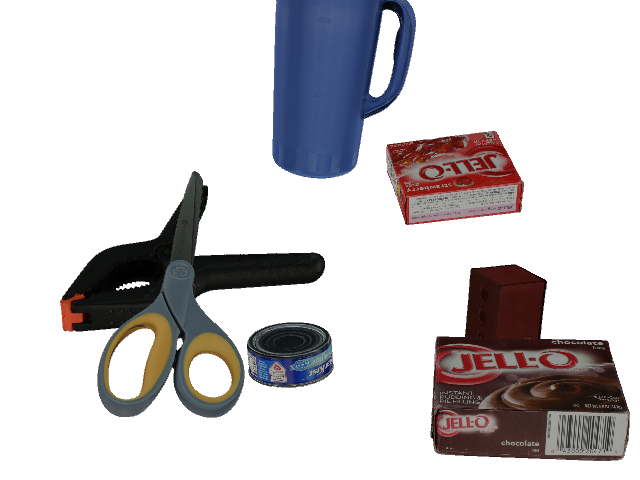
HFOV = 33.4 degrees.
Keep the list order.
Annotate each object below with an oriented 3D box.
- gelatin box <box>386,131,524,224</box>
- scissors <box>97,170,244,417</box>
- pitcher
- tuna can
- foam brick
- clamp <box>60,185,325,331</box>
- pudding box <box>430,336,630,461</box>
[{"bbox_3d":[0.099,-0.048,0.796,0.089,0.030,0.073,-7,37,-4],"label":"gelatin box"},{"bbox_3d":[-0.075,0.036,0.687,0.096,0.201,0.016,21,-42,3],"label":"scissors"},{"bbox_3d":[0.013,-0.202,1.294,0.144,0.243,0.149,-9,29,-27],"label":"pitcher"},{"bbox_3d":[-0.030,0.113,1.064,0.086,0.034,0.086,-3,19,1],"label":"tuna can"},{"bbox_3d":[0.169,0.067,0.982,0.051,0.078,0.053,-6,18,-23],"label":"foam brick"},{"bbox_3d":[-0.125,0.017,0.875,0.209,0.036,0.165,-21,39,-32],"label":"clamp"},{"bbox_3d":[0.125,0.095,0.655,0.113,0.039,0.090,3,23,6],"label":"pudding box"}]
